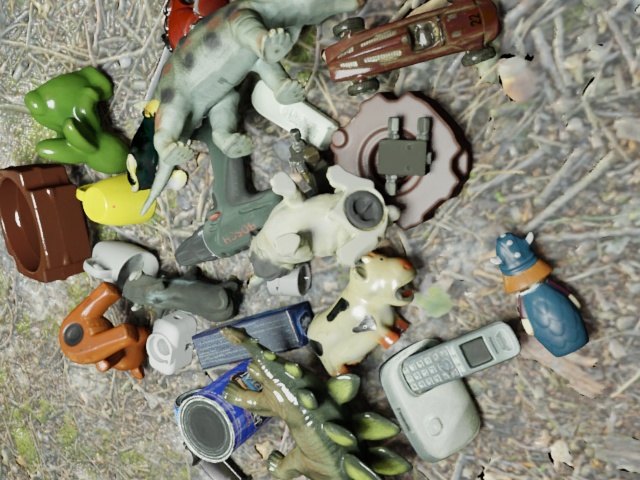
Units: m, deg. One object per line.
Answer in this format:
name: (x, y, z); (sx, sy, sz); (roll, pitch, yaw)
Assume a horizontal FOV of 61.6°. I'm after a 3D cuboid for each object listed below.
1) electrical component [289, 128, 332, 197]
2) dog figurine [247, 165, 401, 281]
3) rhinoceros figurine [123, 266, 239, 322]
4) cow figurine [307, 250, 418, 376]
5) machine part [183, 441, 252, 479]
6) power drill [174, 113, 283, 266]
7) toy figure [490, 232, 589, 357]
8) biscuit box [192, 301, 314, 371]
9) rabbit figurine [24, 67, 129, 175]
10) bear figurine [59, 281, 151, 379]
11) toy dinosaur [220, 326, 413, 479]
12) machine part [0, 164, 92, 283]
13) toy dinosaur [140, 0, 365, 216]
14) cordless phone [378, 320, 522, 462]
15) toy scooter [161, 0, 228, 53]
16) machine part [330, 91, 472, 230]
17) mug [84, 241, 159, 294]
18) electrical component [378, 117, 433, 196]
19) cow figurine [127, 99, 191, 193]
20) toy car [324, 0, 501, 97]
electrical component: (-0.017, -0.091, 0.721); (0.045, 0.102, 0.078); (-36, 64, -11)
dog figurine: (-0.003, -0.006, 0.696); (0.172, 0.190, 0.121); (9, 72, -8)
rhinoceros figurine: (-0.220, 0.090, 0.855); (0.191, 0.112, 0.073); (10, 108, 18)
cow figurine: (0.056, 0.092, 0.730); (0.127, 0.085, 0.195); (47, 118, 4)
machine part: (-0.180, 0.387, 0.939); (0.139, 0.039, 0.084); (45, 112, 14)
power drill: (-0.157, -0.075, 0.805); (0.232, 0.086, 0.207); (-14, 90, 28)
toy figure: (0.253, 0.061, 0.632); (0.154, 0.064, 0.058); (61, 157, 9)
biscuit box: (-0.102, 0.150, 0.834); (0.203, 0.059, 0.062); (-18, 90, 30)
rabbit figurine: (-0.377, -0.180, 0.871); (0.121, 0.159, 0.170); (-37, 98, 19)
bear figurine: (-0.335, 0.164, 0.906); (0.132, 0.195, 0.120); (-34, 65, 4)
toy dinosaur: (0.016, 0.288, 0.745); (0.199, 0.105, 0.470); (-14, 118, 43)
machine part: (-0.497, -0.034, 0.961); (0.202, 0.087, 0.200); (8, 110, 43)
toy dinosaur: (-0.131, -0.218, 0.689); (0.405, 0.131, 0.192); (-35, 58, 18)
cordless phone: (0.182, 0.185, 0.684); (0.184, 0.089, 0.146); (-29, 87, 25)
toy scooter: (-0.188, -0.339, 0.768); (0.135, 0.075, 0.183); (20, 106, 23)
machine part: (0.098, -0.100, 0.680); (0.180, 0.056, 0.179); (6, 104, 25)
mug: (-0.352, 0.043, 0.921); (0.107, 0.109, 0.080); (23, 113, 35)
electrical component: (0.101, -0.098, 0.635); (0.063, 0.021, 0.094); (8, 104, 23)
cow figurine: (-0.255, -0.156, 0.828); (0.068, 0.098, 0.167); (20, 110, 30)
toy car: (0.106, -0.229, 0.621); (0.202, 0.053, 0.089); (-12, 100, 7)
